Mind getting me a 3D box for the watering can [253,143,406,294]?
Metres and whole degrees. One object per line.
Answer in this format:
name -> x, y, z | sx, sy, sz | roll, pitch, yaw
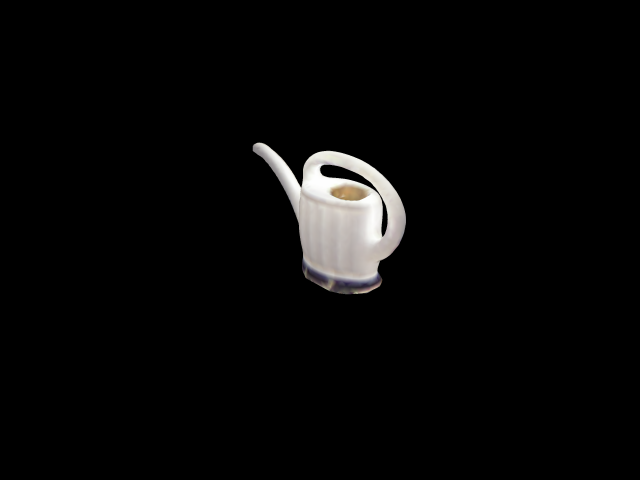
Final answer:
watering can -> 0.003, -0.043, 0.850 | 0.105, 0.220, 0.350 | -18, 28, -38
